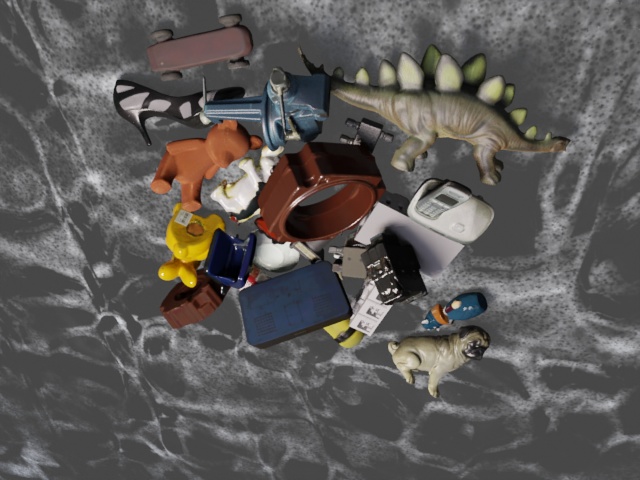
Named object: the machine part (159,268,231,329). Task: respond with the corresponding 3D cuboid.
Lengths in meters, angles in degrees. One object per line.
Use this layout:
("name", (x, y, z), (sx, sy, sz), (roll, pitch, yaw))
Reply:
("machine part", (-0.290, 0.128, 1.253), (0.179, 0.179, 0.056), (-21, 115, 28))

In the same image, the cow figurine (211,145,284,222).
("cow figurine", (-0.117, -0.111, 1.020), (0.167, 0.068, 0.098), (-40, 105, 7))

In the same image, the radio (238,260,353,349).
("radio", (-0.056, 0.139, 1.168), (0.230, 0.131, 0.073), (-20, 162, 3))

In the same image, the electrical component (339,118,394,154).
("electrical component", (0.086, -0.189, 0.991), (0.094, 0.021, 0.063), (19, 130, 0))

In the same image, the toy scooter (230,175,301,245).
("toy scooter", (-0.115, -0.050, 1.122), (0.183, 0.075, 0.135), (44, 125, -14))

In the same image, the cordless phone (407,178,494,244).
("cordless phone", (0.247, -0.061, 0.941), (0.146, 0.088, 0.184), (26, 172, -5))

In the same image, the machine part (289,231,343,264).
("machine part", (-0.002, -0.003, 1.152), (0.084, 0.039, 0.139), (41, 129, -7))

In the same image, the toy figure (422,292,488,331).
("toy figure", (0.291, 0.158, 1.181), (0.154, 0.058, 0.064), (-28, 109, 37))

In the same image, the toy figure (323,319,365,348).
("toy figure", (0.027, 0.178, 1.250), (0.180, 0.089, 0.082), (43, 132, -21))

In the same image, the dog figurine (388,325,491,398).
("dog figurine", (0.274, 0.241, 1.237), (0.172, 0.121, 0.190), (29, 115, -11))

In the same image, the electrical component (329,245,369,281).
("electrical component", (0.071, 0.048, 1.098), (0.102, 0.045, 0.078), (-1, 97, 13))

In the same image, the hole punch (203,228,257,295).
("hole punch", (-0.177, 0.043, 1.152), (0.092, 0.142, 0.115), (5, 162, 15))

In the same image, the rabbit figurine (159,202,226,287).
("rabbit figurine", (-0.289, 0.027, 1.201), (0.122, 0.162, 0.173), (16, 148, -12))

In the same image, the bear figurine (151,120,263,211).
("bear figurine", (-0.215, -0.152, 1.043), (0.196, 0.132, 0.120), (-13, 148, 29))

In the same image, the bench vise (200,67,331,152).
("bench vise", (-0.097, -0.219, 0.907), (0.241, 0.223, 0.128), (2, 92, 11))

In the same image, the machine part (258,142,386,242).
("machine part", (0.004, -0.081, 0.986), (0.201, 0.087, 0.201), (-1, 146, -33))

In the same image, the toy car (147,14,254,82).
("toy car", (-0.210, -0.334, 0.942), (0.202, 0.053, 0.089), (-5, 110, 20))

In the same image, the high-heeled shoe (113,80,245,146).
("high-heeled shoe", (-0.270, -0.277, 1.014), (0.249, 0.086, 0.145), (-23, 87, 9))

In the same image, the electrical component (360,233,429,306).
("electrical component", (0.139, 0.053, 1.011), (0.058, 0.115, 0.134), (-31, 71, 31))

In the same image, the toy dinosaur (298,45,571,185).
("toy dinosaur", (0.185, -0.216, 0.896), (0.472, 0.105, 0.198), (11, 120, 4))
